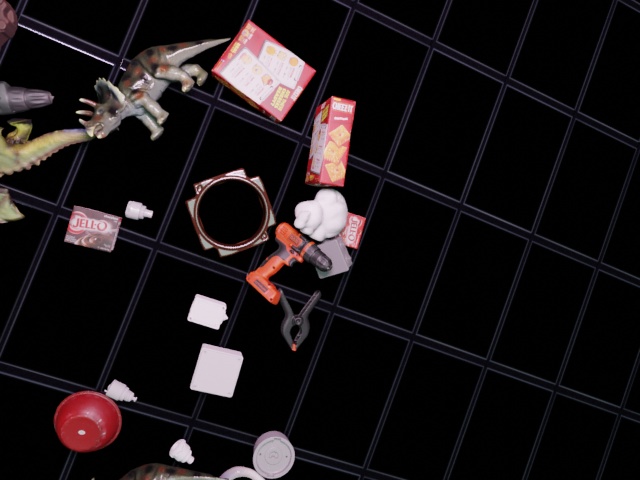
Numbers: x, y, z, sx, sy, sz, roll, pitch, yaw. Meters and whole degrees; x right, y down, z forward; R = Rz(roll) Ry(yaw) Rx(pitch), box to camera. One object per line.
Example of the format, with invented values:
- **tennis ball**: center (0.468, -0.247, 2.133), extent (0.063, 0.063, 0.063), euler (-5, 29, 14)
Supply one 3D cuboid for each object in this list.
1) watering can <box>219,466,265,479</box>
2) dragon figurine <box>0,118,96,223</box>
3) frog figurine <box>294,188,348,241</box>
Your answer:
- **watering can**: center (-0.204, 0.760, 1.322), extent (0.225, 0.104, 0.346), euler (-19, 94, -10)
- **dragon figurine**: center (-0.744, -0.158, 1.209), extent (0.410, 0.124, 0.239), euler (3, 108, -10)
- **frog figurine**: center (0.004, -0.066, 1.317), extent (0.123, 0.160, 0.136), euler (26, 98, 12)
